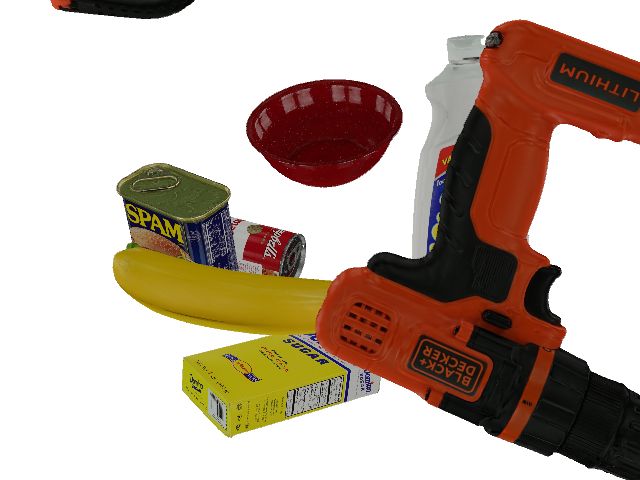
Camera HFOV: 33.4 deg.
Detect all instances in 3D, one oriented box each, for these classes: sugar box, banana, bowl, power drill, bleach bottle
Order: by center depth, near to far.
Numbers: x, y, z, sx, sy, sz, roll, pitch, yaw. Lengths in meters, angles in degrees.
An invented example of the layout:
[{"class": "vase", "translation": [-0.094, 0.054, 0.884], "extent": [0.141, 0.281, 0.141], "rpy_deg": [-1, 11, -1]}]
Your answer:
[{"class": "power drill", "translation": [0.111, 0.005, 0.504], "extent": [0.184, 0.188, 0.057], "rpy_deg": [23, 7, 4]}, {"class": "banana", "translation": [-0.060, 0.029, 0.677], "extent": [0.198, 0.037, 0.069], "rpy_deg": [13, 33, 24]}, {"class": "bleach bottle", "translation": [0.116, -0.038, 0.868], "extent": [0.103, 0.251, 0.068], "rpy_deg": [-1, 15, 17]}, {"class": "sugar box", "translation": [-0.036, 0.131, 1.043], "extent": [0.175, 0.048, 0.093], "rpy_deg": [-14, 32, -32]}, {"class": "bowl", "translation": [0.006, -0.103, 1.109], "extent": [0.162, 0.055, 0.162], "rpy_deg": [-4, 39, 3]}]

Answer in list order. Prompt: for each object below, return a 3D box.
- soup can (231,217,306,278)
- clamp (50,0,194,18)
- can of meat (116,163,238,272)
[{"class": "soup can", "translation": [-0.076, 0.014, 1.262], "extent": [0.102, 0.068, 0.068], "rpy_deg": [14, 5, 20]}, {"class": "clamp", "translation": [-0.078, -0.197, 0.706], "extent": [0.210, 0.164, 0.036], "rpy_deg": [-32, -16, -9]}, {"class": "can of meat", "translation": [-0.120, -0.009, 0.915], "extent": [0.102, 0.084, 0.057], "rpy_deg": [21, 43, 34]}]
